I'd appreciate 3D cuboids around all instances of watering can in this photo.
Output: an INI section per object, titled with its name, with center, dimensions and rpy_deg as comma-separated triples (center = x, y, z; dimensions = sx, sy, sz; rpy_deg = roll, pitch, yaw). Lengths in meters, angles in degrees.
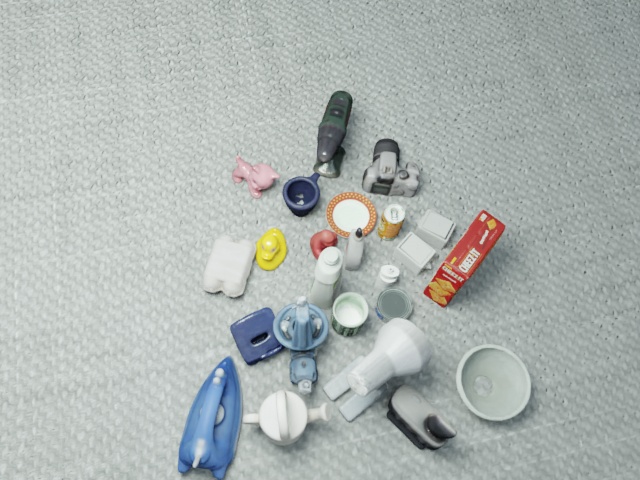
[watering can]
center = -0.067, 0.358, 1.170
dimensions = 0.173, 0.194, 0.101
rpy_deg = -23, 70, -13

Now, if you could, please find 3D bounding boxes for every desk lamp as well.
[desk lamp]
center = 0.120, 0.276, 1.207
dimensions = 0.203, 0.213, 0.118
rpy_deg = -37, 74, -17

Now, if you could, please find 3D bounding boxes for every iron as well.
[iron]
center = -0.222, 0.354, 1.189
dimensions = 0.118, 0.141, 0.258
rpy_deg = 9, 67, 0

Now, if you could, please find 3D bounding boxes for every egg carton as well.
[egg carton]
center = -0.215, 0.060, 1.352
dimensions = 0.107, 0.069, 0.150
rpy_deg = 13, 67, 1

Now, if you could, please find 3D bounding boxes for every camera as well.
[camera]
center = 0.186, -0.193, 1.472
dimensions = 0.143, 0.101, 0.137
rpy_deg = 7, 67, -1

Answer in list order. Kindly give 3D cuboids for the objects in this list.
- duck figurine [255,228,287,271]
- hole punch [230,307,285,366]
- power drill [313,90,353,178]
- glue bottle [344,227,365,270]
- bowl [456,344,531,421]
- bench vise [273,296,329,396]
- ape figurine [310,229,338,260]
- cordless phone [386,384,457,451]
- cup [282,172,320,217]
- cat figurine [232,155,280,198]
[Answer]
[duck figurine]
center = -0.118, 0.013, 1.371
dimensions = 0.077, 0.086, 0.104
rpy_deg = 14, 67, 2
[hole punch]
center = -0.135, 0.216, 1.281
dimensions = 0.109, 0.091, 0.101
rpy_deg = -26, 71, -14
[power drill]
center = 0.030, -0.245, 1.424
dimensions = 0.075, 0.208, 0.230
rpy_deg = 13, 67, 2
[glue bottle]
center = 0.083, 0.009, 1.340
dimensions = 0.037, 0.173, 0.078
rpy_deg = 3, 67, -2
[bowl]
center = 0.378, 0.322, 1.282
dimensions = 0.167, 0.075, 0.167
rpy_deg = 2, 67, -3
[bench vise]
center = -0.026, 0.212, 1.220
dimensions = 0.121, 0.220, 0.207
rpy_deg = -20, 70, -12
[ape figurine]
center = 0.013, 0.005, 1.380
dimensions = 0.078, 0.092, 0.076
rpy_deg = -38, 75, -18
[cordless phone]
center = 0.218, 0.364, 1.193
dimensions = 0.147, 0.185, 0.094
rpy_deg = 39, 70, 12
[cup]
center = -0.040, -0.108, 1.423
dimensions = 0.091, 0.095, 0.118
rpy_deg = 33, 69, 10
[cat figurine]
center = -0.161, -0.166, 1.426
dimensions = 0.127, 0.118, 0.067
rpy_deg = 37, 70, 11
